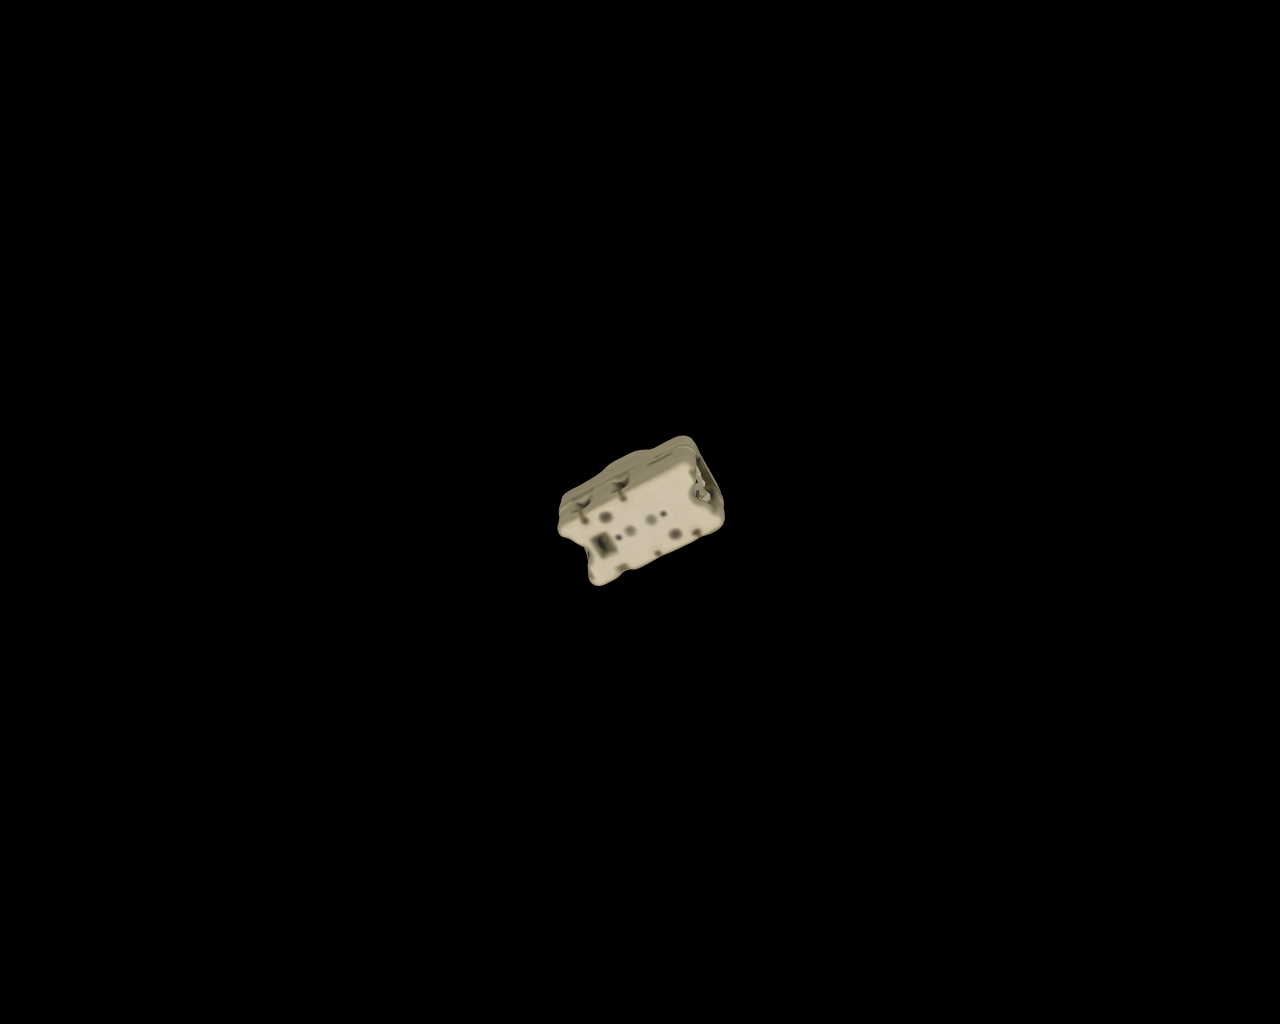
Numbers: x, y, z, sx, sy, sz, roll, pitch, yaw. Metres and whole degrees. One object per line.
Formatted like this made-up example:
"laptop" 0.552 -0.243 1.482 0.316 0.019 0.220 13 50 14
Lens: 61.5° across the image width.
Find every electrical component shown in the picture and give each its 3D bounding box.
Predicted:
"electrical component" 0.001 -0.003 0.650 0.089 0.050 0.056 -26 21 11
